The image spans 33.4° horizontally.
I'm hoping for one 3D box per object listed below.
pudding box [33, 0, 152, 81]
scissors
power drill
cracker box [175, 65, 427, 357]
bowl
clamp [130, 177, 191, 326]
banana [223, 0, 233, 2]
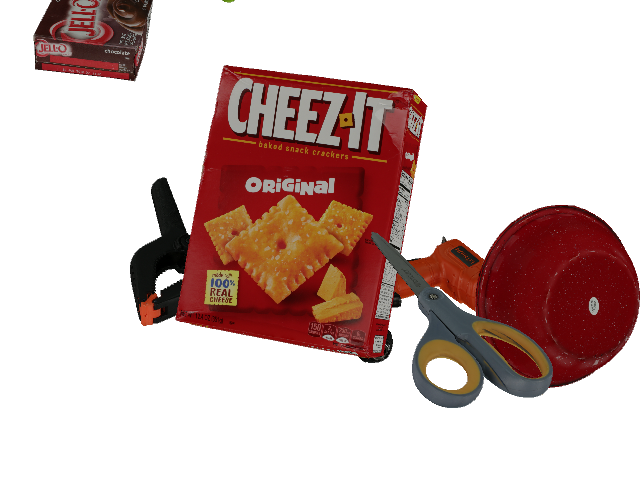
[{"bbox_3d":[-0.203,-0.188,0.964,0.090,0.039,0.113,7,33,-5],"label":"pudding box"},{"bbox_3d":[0.067,0.053,0.725,0.096,0.016,0.202,-23,39,-32],"label":"scissors"},{"bbox_3d":[0.087,0.058,1.106,0.187,0.057,0.185,-10,27,-19],"label":"power drill"},{"bbox_3d":[-0.015,-0.024,0.865,0.164,0.214,0.072,9,-3,15],"label":"cracker box"},{"bbox_3d":[0.215,0.052,0.908,0.161,0.162,0.055,0,5,-21],"label":"bowl"},{"bbox_3d":[-0.138,0.008,1.072,0.165,0.036,0.209,19,39,17],"label":"clamp"},{"bbox_3d":[-0.120,-0.202,0.684,0.198,0.069,0.037,19,-34,27],"label":"banana"}]
